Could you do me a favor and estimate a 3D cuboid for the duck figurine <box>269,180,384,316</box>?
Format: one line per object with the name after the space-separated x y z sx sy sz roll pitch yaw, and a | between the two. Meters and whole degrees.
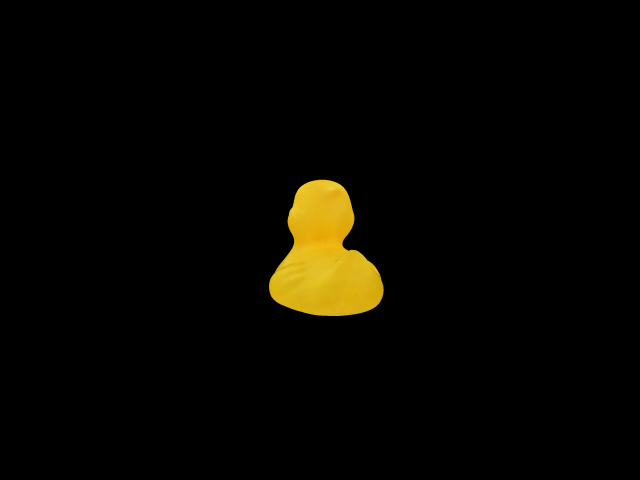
0.004 0.001 0.400 0.078 0.086 0.104 -4 10 -23 | duck figurine
